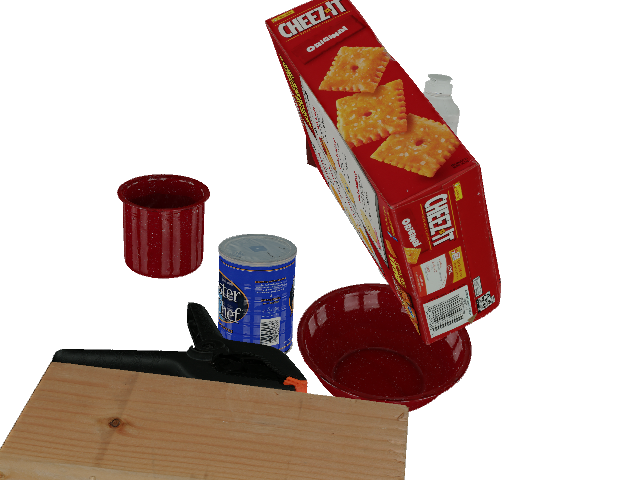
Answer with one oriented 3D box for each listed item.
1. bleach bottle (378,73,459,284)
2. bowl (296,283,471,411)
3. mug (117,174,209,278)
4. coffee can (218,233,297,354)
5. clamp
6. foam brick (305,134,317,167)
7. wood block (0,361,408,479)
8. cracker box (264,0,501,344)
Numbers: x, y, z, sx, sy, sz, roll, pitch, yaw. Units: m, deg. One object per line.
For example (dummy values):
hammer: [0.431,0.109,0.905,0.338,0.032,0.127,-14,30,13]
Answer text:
bleach bottle: [0.123,-0.065,1.239,0.068,0.251,0.103,-2,23,-21]
bowl: [0.057,0.111,0.997,0.162,0.055,0.162,3,37,-3]
mug: [-0.159,-0.019,1.105,0.093,0.081,0.117,6,26,4]
coffee can: [-0.085,0.074,1.414,0.103,0.140,0.103,2,21,-1]
clamp: [-0.089,0.098,0.871,0.210,0.036,0.164,11,21,31]
foam brick: [0.030,-0.097,1.040,0.078,0.051,0.053,-4,14,-21]
wood block: [-0.060,0.137,0.587,0.206,0.090,0.090,7,29,4]
cracker box: [0.047,-0.056,0.773,0.072,0.214,0.164,-26,-40,-4]
